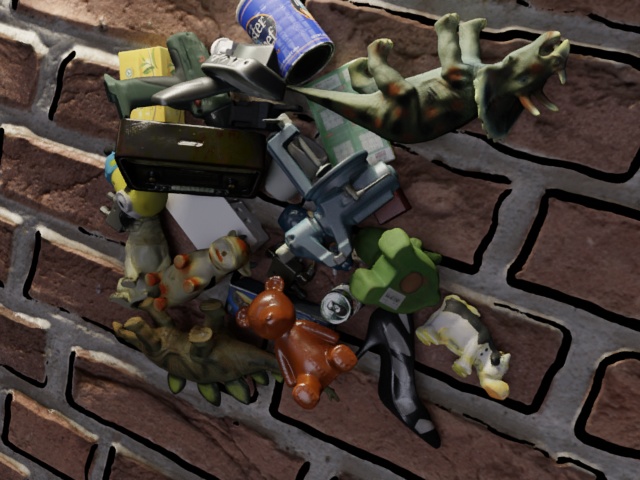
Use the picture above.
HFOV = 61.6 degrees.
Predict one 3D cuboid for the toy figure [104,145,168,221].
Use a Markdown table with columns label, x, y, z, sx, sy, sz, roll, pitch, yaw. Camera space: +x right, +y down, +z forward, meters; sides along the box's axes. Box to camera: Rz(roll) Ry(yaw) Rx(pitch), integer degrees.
| label | x | y | z | sx | sy | sz | roll | pitch | yaw |
| --- | --- | --- | --- | --- | --- | --- | --- | --- | --- |
| toy figure | -0.343 | -0.115 | 0.989 | 0.089 | 0.082 | 0.180 | -42 | 53 | 11 |

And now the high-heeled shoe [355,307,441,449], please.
| label | x | y | z | sx | sy | sz | roll | pitch | yaw |
| --- | --- | --- | --- | --- | --- | --- | --- | --- | --- |
| high-heeled shoe | 0.159 | 0.222 | 0.909 | 0.145 | 0.086 | 0.248 | -43 | 100 | -10 |

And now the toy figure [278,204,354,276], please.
| label | x | y | z | sx | sy | sz | roll | pitch | yaw |
| --- | --- | --- | --- | --- | --- | --- | --- | --- | --- |
| toy figure | -0.002 | -0.003 | 0.929 | 0.154 | 0.058 | 0.064 | 38 | 146 | 8 |

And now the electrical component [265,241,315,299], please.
| label | x | y | z | sx | sy | sz | roll | pitch | yaw |
| --- | --- | --- | --- | --- | --- | --- | --- | --- | --- |
| electrical component | -0.054 | 0.050 | 0.966 | 0.102 | 0.045 | 0.078 | 34 | 135 | 16 |

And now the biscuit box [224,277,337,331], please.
| label | x | y | z | sx | sy | sz | roll | pitch | yaw |
| --- | --- | --- | --- | --- | --- | --- | --- | --- | --- |
| biscuit box | -0.070 | 0.131 | 0.969 | 0.203 | 0.063 | 0.059 | 19 | 105 | 17 |

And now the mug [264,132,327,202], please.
| label | x | y | z | sx | sy | sz | roll | pitch | yaw |
| --- | --- | --- | --- | --- | --- | --- | --- | --- | --- |
| mug | -0.058 | -0.127 | 0.924 | 0.110 | 0.081 | 0.107 | 36 | 114 | 6 |

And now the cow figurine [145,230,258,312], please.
| label | x | y | z | sx | sy | sz | roll | pitch | yaw |
| --- | --- | --- | --- | --- | --- | --- | --- | --- | --- |
| cow figurine | -0.194 | 0.050 | 0.920 | 0.195 | 0.127 | 0.085 | -30 | 84 | 35 |

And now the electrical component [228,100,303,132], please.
| label | x | y | z | sx | sy | sz | roll | pitch | yaw |
| --- | --- | --- | --- | --- | --- | --- | --- | --- | --- |
| electrical component | -0.090 | -0.212 | 0.929 | 0.119 | 0.075 | 0.047 | 10 | 99 | 17 |

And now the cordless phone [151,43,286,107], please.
| label | x | y | z | sx | sy | sz | roll | pitch | yaw |
| --- | --- | --- | --- | --- | --- | --- | --- | --- | --- |
| cordless phone | -0.162 | -0.243 | 0.843 | 0.147 | 0.184 | 0.088 | 27 | 135 | 46 |

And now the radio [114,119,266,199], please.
| label | x | y | z | sx | sy | sz | roll | pitch | yaw |
| --- | --- | --- | --- | --- | --- | --- | --- | --- | --- |
| radio | -0.209 | -0.128 | 0.887 | 0.230 | 0.131 | 0.073 | 5 | 69 | -10 |

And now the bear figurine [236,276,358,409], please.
| label | x | y | z | sx | sy | sz | roll | pitch | yaw |
| --- | --- | --- | --- | --- | --- | --- | --- | --- | --- |
| bear figurine | -0.045 | 0.155 | 0.866 | 0.120 | 0.132 | 0.196 | -41 | 87 | -5 |

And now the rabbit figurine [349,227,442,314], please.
| label | x | y | z | sx | sy | sz | roll | pitch | yaw |
| --- | --- | --- | --- | --- | --- | --- | --- | --- | --- |
| rabbit figurine | 0.121 | 0.029 | 0.851 | 0.159 | 0.170 | 0.121 | 18 | 110 | -25 |

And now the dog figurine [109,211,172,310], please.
| label | x | y | z | sx | sy | sz | roll | pitch | yaw |
| --- | --- | --- | --- | --- | --- | --- | --- | --- | --- |
| dog figurine | -0.350 | 0.027 | 1.059 | 0.172 | 0.121 | 0.190 | -43 | 51 | 42 |

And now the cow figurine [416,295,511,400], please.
| label | x | y | z | sx | sy | sz | roll | pitch | yaw |
| --- | --- | --- | --- | --- | --- | --- | --- | --- | --- |
| cow figurine | 0.245 | 0.170 | 0.853 | 0.167 | 0.068 | 0.098 | 42 | 77 | 9 |

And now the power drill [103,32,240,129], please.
| label | x | y | z | sx | sy | sz | roll | pitch | yaw |
| --- | --- | --- | --- | --- | --- | --- | --- | --- | --- |
| power drill | -0.253 | -0.231 | 0.931 | 0.207 | 0.086 | 0.231 | -19 | 99 | -15 |

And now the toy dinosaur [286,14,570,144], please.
| label | x | y | z | sx | sy | sz | roll | pitch | yaw |
| --- | --- | --- | --- | --- | --- | --- | --- | --- | --- |
| toy dinosaur | 0.157 | -0.214 | 0.812 | 0.405 | 0.131 | 0.192 | -14 | 90 | 25 |

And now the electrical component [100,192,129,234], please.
| label | x | y | z | sx | sy | sz | roll | pitch | yaw |
| --- | --- | --- | --- | --- | --- | --- | --- | --- | --- |
| electrical component | -0.405 | -0.052 | 1.093 | 0.094 | 0.021 | 0.063 | 37 | 107 | 13 |

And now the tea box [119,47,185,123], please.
| label | x | y | z | sx | sy | sz | roll | pitch | yaw |
| --- | --- | --- | --- | --- | --- | --- | --- | --- | --- |
| tea box | -0.313 | -0.265 | 1.007 | 0.098 | 0.068 | 0.169 | -1 | 97 | 21 |

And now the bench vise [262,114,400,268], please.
| label | x | y | z | sx | sy | sz | roll | pitch | yaw |
| --- | --- | --- | --- | --- | --- | --- | --- | --- | --- |
| bench vise | -0.008 | -0.081 | 0.828 | 0.223 | 0.129 | 0.240 | -38 | 86 | 14 |

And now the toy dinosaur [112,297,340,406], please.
| label | x | y | z | sx | sy | sz | roll | pitch | yaw |
| --- | --- | --- | --- | --- | --- | --- | --- | --- | --- |
| toy dinosaur | -0.194 | 0.208 | 0.979 | 0.472 | 0.105 | 0.198 | 6 | 129 | 25 |
